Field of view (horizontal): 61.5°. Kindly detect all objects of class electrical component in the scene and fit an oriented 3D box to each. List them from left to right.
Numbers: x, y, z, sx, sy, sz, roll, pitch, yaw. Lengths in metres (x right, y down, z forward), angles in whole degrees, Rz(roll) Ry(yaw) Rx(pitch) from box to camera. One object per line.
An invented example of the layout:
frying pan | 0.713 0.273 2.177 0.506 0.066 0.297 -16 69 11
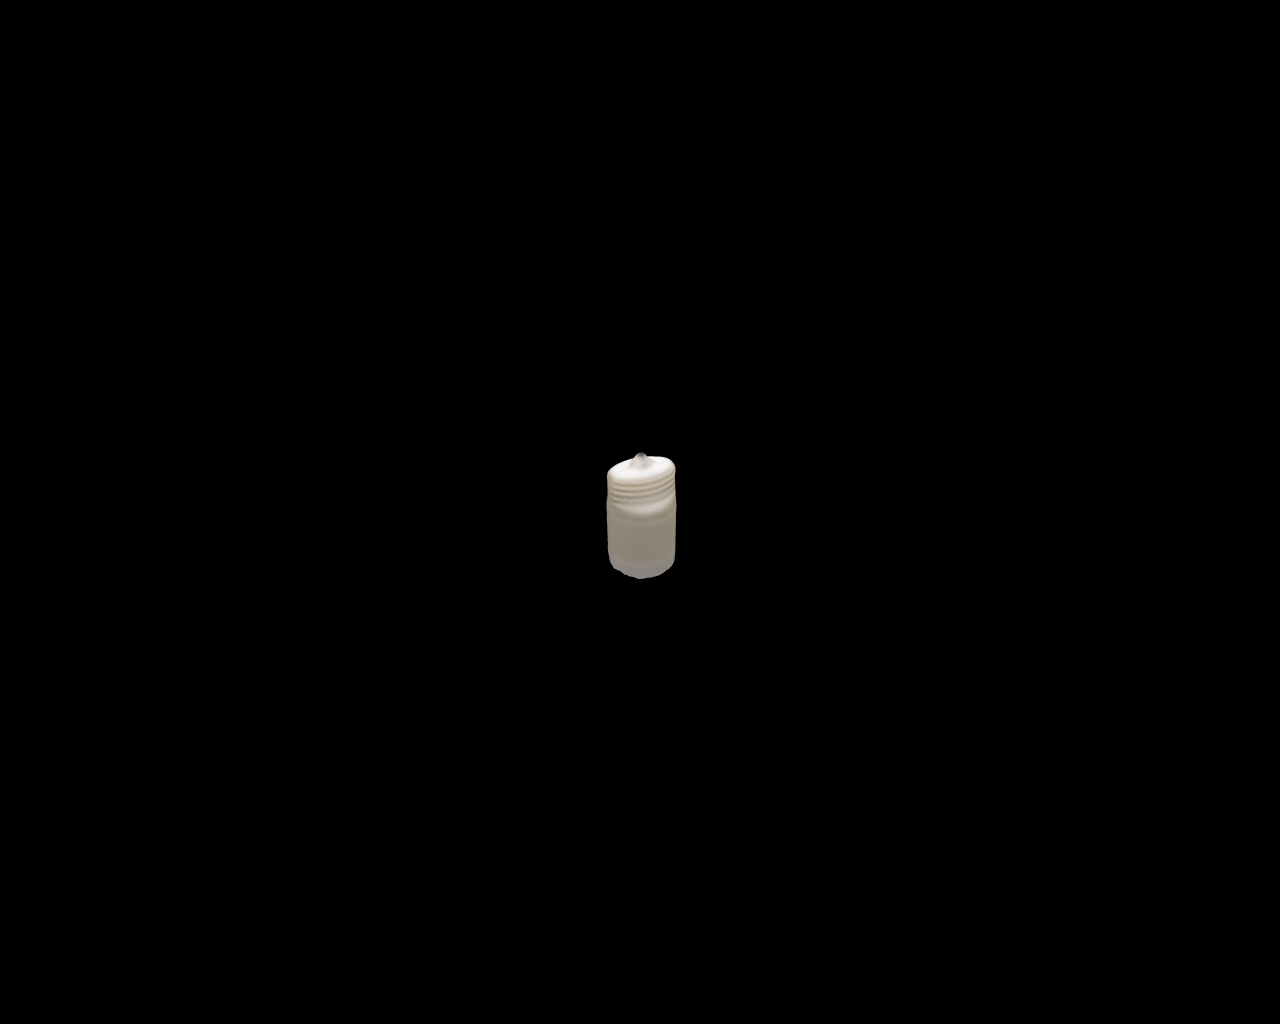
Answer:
electrical component | 0.001 -0.003 0.650 0.043 0.080 0.043 0 36 0
